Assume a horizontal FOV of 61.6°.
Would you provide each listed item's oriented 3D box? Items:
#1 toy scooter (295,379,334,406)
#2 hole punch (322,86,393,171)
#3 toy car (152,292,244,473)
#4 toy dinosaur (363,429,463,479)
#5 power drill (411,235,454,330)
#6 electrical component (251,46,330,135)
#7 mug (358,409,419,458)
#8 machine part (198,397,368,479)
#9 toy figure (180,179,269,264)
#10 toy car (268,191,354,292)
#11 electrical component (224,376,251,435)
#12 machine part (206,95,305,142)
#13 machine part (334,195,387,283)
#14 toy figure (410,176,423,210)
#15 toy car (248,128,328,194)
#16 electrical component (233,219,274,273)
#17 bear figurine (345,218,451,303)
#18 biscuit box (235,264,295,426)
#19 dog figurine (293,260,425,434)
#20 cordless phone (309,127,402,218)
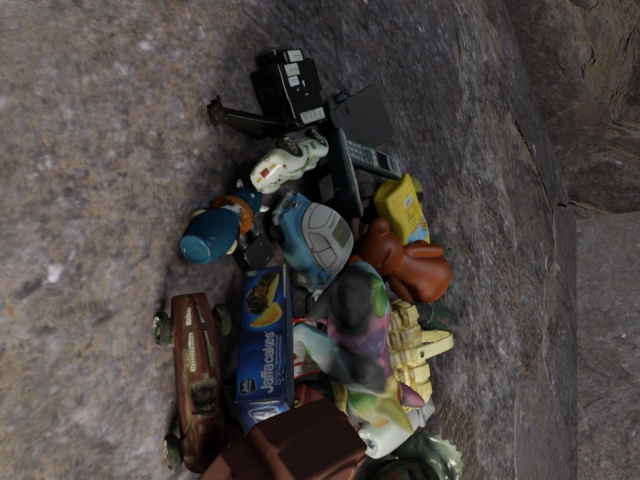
[{"bbox_3d":[-0.015,0.300,0.762,0.135,0.075,0.183,-47,124,-53],"label":"toy scooter"},{"bbox_3d":[0.056,-0.215,0.999,0.116,0.092,0.142,-35,118,-21],"label":"hole punch"},{"bbox_3d":[-0.138,0.162,0.614,0.089,0.053,0.202,-3,86,-30],"label":"toy car"},{"bbox_3d":[0.133,0.441,0.920,0.404,0.131,0.192,10,62,-50],"label":"toy dinosaur"},{"bbox_3d":[0.236,0.095,1.179,0.231,0.086,0.207,35,50,-49],"label":"power drill"},{"bbox_3d":[-0.047,-0.240,0.861,0.115,0.058,0.134,-33,109,-56],"label":"electrical component"},{"bbox_3d":[0.110,0.337,0.947,0.107,0.081,0.109,-22,137,-47],"label":"mug"},{"bbox_3d":[-0.053,0.283,0.600,0.201,0.087,0.201,4,124,-55],"label":"machine part"},{"bbox_3d":[-0.123,-0.026,0.699,0.154,0.058,0.064,-54,131,-53],"label":"toy figure"},{"bbox_3d":[-0.002,-0.003,0.832,0.161,0.103,0.109,62,37,-28],"label":"toy car"},{"bbox_3d":[-0.097,0.211,0.689,0.119,0.048,0.074,-19,98,-57],"label":"electrical component"},{"bbox_3d":[-0.095,-0.168,0.761,0.139,0.084,0.039,4,86,-46],"label":"machine part"},{"bbox_3d":[0.081,0.005,0.993,0.179,0.056,0.179,19,67,-54],"label":"machine part"},{"bbox_3d":[0.179,-0.044,1.117,0.082,0.089,0.180,-1,79,-75],"label":"toy figure"},{"bbox_3d":[-0.041,-0.117,0.794,0.056,0.073,0.202,51,24,-1],"label":"toy car"},{"bbox_3d":[-0.092,0.020,0.764,0.063,0.021,0.093,-50,122,-49],"label":"electrical component"},{"bbox_3d":[0.125,0.035,0.919,0.196,0.132,0.120,25,95,-23],"label":"bear figurine"},{"bbox_3d":[-0.066,0.125,0.673,0.203,0.059,0.062,-94,176,-46],"label":"biscuit box"},{"bbox_3d":[0.073,0.159,0.749,0.219,0.191,0.108,43,25,5],"label":"dog figurine"},{"bbox_3d":[0.078,-0.103,0.923,0.184,0.089,0.146,9,59,-37],"label":"cordless phone"}]
